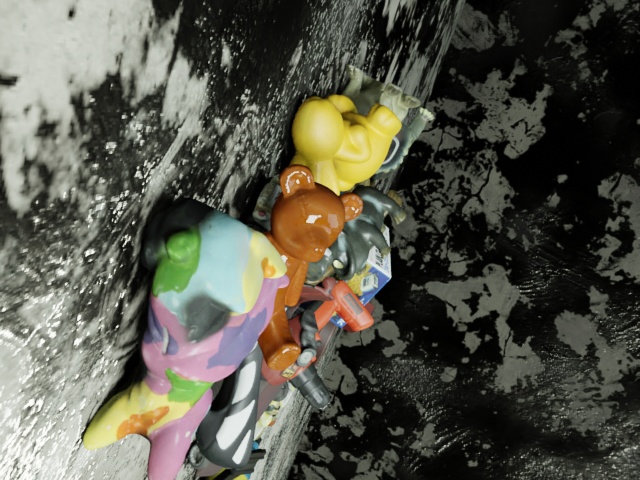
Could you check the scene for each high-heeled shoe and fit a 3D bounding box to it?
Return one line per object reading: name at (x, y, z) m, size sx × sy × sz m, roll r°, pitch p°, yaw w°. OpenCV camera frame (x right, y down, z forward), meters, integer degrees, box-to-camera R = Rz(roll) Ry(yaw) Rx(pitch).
high-heeled shoe at (-0.074, 0.165, 0.698) m, size 0.249 × 0.145 × 0.086 m, roll -44°, pitch -163°, yaw -28°

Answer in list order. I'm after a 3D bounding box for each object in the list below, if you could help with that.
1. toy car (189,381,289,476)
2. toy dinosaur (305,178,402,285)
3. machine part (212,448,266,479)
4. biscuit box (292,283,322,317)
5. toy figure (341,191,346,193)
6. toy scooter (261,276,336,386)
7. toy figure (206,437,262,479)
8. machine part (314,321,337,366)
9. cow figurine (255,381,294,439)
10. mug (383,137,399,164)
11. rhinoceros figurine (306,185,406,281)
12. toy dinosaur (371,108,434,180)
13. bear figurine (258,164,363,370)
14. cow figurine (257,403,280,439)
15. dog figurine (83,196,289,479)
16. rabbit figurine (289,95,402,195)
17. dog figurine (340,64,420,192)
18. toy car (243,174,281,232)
toy car at (-0.129, 0.282, 0.844) m, size 0.202 × 0.053 × 0.089 m, roll -54°, pitch 146°, yaw 3°
toy dinosaur at (0.058, -0.037, 1.059) m, size 0.198 × 0.105 × 0.471 m, roll -47°, pitch -177°, yaw 41°
machine part at (-0.157, 0.398, 0.909) m, size 0.139 × 0.039 × 0.084 m, roll -37°, pitch 161°, yaw 3°
biscuit box at (-0.051, 0.136, 1.051) m, size 0.062 × 0.059 × 0.203 m, roll 100°, pitch 15°, yaw -49°
toy figure at (0.009, -0.077, 0.929) m, size 0.154 × 0.058 × 0.064 m, roll -58°, pitch 158°, yaw -23°
toy scooter at (-0.035, 0.113, 0.775) m, size 0.075 × 0.135 × 0.184 m, roll 36°, pitch 45°, yaw -43°
toy figure at (-0.170, 0.435, 0.994) m, size 0.180 × 0.082 × 0.089 m, roll -59°, pitch 170°, yaw -35°
machine part at (-0.028, 0.207, 1.211) m, size 0.201 × 0.087 × 0.201 m, roll -50°, pitch 158°, yaw -48°
cow figurine at (-0.127, 0.288, 0.922) m, size 0.167 × 0.098 × 0.068 m, roll -50°, pitch 177°, yaw 7°
mug at (0.086, -0.178, 1.005) m, size 0.107 × 0.109 × 0.081 m, roll -60°, pitch -178°, yaw 22°
rhinoceros figurine at (0.044, -0.009, 0.763) m, size 0.190 × 0.112 × 0.073 m, roll -51°, pitch -170°, yaw -36°
toy dinosaur at (0.147, -0.207, 1.260) m, size 0.192 × 0.131 × 0.404 m, roll -53°, pitch 172°, yaw -13°
bear figurine at (-0.035, 0.028, 0.584) m, size 0.196 × 0.120 × 0.132 m, roll -45°, pitch -142°, yaw 22°
cow figurine at (-0.105, 0.301, 1.043) m, size 0.195 × 0.086 × 0.127 m, roll -62°, pitch 167°, yaw -49°
dog figurine at (-0.119, 0.092, 0.453) m, size 0.219 × 0.109 × 0.191 m, roll -63°, pitch 170°, yaw -14°
rabbit figurine at (0.010, -0.134, 0.732) m, size 0.162 × 0.122 × 0.173 m, roll -60°, pitch 158°, yaw 8°
dog figurine at (0.066, -0.173, 0.896) m, size 0.172 × 0.121 × 0.190 m, roll -1°, pitch 120°, yaw -57°
toy car at (-0.056, -0.012, 0.710) m, size 0.201 × 0.056 × 0.073 m, roll 92°, pitch 22°, yaw -64°
